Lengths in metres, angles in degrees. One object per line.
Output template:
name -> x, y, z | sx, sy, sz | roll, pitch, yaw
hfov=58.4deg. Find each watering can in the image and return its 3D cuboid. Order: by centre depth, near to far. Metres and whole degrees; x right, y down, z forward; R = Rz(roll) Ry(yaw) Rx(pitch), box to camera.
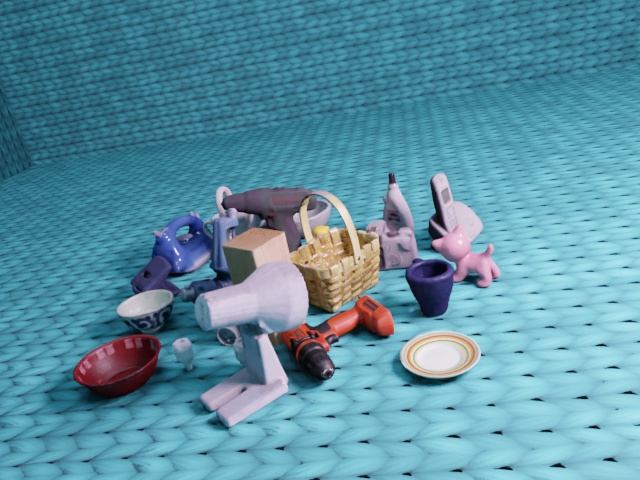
watering can -> -0.230, -0.051, 1.530 | 0.173, 0.194, 0.100 | -14, 22, -6

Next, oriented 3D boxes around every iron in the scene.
iron -> -0.365, -0.006, 1.556 | 0.118, 0.142, 0.259 | -2, 24, 22

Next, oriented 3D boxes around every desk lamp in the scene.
desk lamp -> -0.112, 0.158, 0.943 | 0.204, 0.214, 0.117 | -27, 27, -33

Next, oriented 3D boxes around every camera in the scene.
camera -> 0.158, -0.001, 1.344 | 0.143, 0.101, 0.137 | -4, 23, 18

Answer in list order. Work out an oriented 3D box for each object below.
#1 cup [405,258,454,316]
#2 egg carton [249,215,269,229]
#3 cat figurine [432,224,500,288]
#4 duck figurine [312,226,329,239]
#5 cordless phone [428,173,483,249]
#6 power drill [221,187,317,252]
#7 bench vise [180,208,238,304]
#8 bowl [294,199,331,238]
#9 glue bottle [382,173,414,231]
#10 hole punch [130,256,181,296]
cup -> 0.209, 0.091, 1.104 | 0.092, 0.095, 0.117 | -15, 23, -9
egg carton -> -0.144, -0.070, 1.699 | 0.150, 0.069, 0.107 | -15, 22, -8
cat figurine -> 0.301, 0.027, 1.184 | 0.127, 0.118, 0.067 | 7, 29, 38
duck figurine -> 0.013, 0.005, 1.419 | 0.104, 0.086, 0.077 | -13, 22, -5
cordless phone -> 0.311, -0.078, 1.342 | 0.093, 0.185, 0.148 | 6, 28, 37
power drill -> -0.111, -0.035, 1.414 | 0.230, 0.209, 0.075 | -17, 23, -13
bench vise -> -0.203, 0.055, 1.225 | 0.121, 0.220, 0.208 | 2, 26, 30
bowl -> -0.045, -0.051, 1.597 | 0.167, 0.075, 0.167 | -10, 22, 4
glue bottle -> 0.189, -0.087, 1.440 | 0.077, 0.173, 0.037 | 4, 27, 34
hole punch -> -0.406, 0.100, 1.389 | 0.101, 0.091, 0.108 | -25, 26, -30
